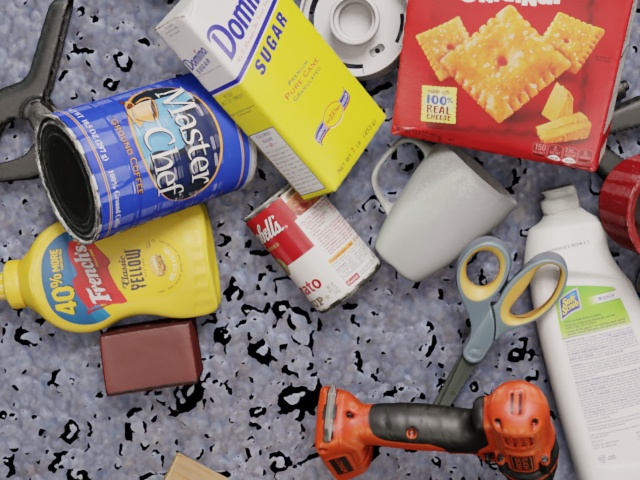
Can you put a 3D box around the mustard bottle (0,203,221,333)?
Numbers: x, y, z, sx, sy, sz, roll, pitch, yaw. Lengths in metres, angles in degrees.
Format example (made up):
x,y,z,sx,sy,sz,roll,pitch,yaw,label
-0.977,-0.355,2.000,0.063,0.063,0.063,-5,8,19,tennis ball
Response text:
x,y,z,sx,sy,sz,roll,pitch,yaw,label
-0.183,0.026,0.886,0.191,0.058,0.096,-8,96,1,mustard bottle

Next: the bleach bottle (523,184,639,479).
x,y,z,sx,sy,sz,roll,pitch,yaw,label
0.235,0.076,0.889,0.102,0.068,0.251,-14,93,0,bleach bottle

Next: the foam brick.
x,y,z,sx,sy,sz,roll,pitch,yaw,label
-0.141,0.096,0.896,0.078,0.053,0.051,-9,96,0,foam brick

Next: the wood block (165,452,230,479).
x,y,z,sx,sy,sz,roll,pitch,yaw,label
-0.054,0.275,0.896,0.206,0.090,0.091,28,95,-2,wood block

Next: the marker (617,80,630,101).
x,y,z,sx,sy,sz,roll,pitch,yaw,label
0.201,-0.104,0.891,0.121,0.020,0.020,-24,95,2,marker

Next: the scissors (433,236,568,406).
x,y,z,sx,sy,sz,roll,pitch,yaw,label
0.117,0.074,0.876,0.096,0.016,0.202,36,115,-13,scissors

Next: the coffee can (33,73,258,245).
x,y,z,sx,sy,sz,roll,pitch,yaw,label
-0.134,-0.066,0.824,0.140,0.103,0.103,-22,97,-31,coffee can

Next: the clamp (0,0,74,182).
x,y,z,sx,sy,sz,roll,pitch,yaw,label
-0.218,-0.101,0.883,0.120,0.039,0.171,40,98,2,clamp

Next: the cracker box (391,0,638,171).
x,y,z,sx,sy,sz,roll,pitch,yaw,label
0.150,-0.171,0.798,0.164,0.072,0.214,13,116,16,cracker box

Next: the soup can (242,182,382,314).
x,y,z,sx,sy,sz,roll,pitch,yaw,label
-0.006,0.001,0.878,0.068,0.068,0.102,-39,95,4,soup can

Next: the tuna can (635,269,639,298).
x,y,z,sx,sy,sz,roll,pitch,yaw,label
0.311,0.042,0.898,0.086,0.034,0.086,0,96,0,tuna can

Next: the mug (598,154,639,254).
x,y,z,sx,sy,sz,roll,pitch,yaw,label
0.279,-0.024,0.829,0.117,0.081,0.093,4,98,-6,mug

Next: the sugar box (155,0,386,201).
x,y,z,sx,sy,sz,roll,pitch,yaw,label
-0.033,-0.125,0.808,0.176,0.048,0.093,49,54,-24,sugar box

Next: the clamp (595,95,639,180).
x,y,z,sx,sy,sz,roll,pitch,yaw,label
0.312,-0.080,0.885,0.210,0.036,0.164,15,92,-3,clamp

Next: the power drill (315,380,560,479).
x,y,z,sx,sy,sz,roll,pitch,yaw,label
0.099,0.165,0.869,0.188,0.184,0.057,-3,58,14,power drill
